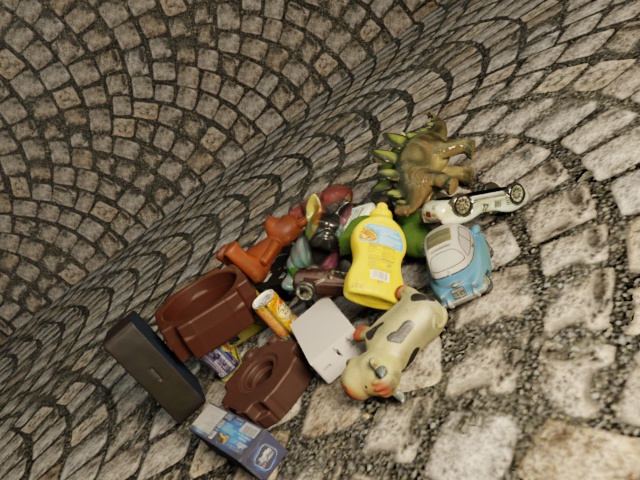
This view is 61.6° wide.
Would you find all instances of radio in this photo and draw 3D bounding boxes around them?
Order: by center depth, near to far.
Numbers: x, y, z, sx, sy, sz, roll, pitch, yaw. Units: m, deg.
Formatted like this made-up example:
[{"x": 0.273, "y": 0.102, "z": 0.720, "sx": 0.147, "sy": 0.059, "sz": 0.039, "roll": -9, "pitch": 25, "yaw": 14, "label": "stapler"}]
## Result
[{"x": -0.337, "y": 0.254, "z": 1.097, "sx": 0.073, "sy": 0.229, "sz": 0.131, "roll": -39, "pitch": 18, "yaw": -11, "label": "radio"}]

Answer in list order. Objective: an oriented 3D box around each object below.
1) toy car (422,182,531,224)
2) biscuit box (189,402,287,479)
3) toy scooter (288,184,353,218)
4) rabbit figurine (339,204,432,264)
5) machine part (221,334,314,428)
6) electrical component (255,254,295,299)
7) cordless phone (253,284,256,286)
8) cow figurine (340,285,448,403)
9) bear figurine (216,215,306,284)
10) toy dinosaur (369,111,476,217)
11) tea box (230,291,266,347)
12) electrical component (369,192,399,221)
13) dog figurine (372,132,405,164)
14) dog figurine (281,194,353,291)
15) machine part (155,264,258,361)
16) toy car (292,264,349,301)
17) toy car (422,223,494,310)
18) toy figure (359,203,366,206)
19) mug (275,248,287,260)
[{"x": 0.269, "y": -0.063, "z": 0.923, "sx": 0.202, "sy": 0.056, "sz": 0.074, "roll": -12, "pitch": 10, "yaw": -23, "label": "toy car"}, {"x": -0.137, "y": 0.322, "z": 0.870, "sx": 0.059, "sy": 0.062, "sz": 0.203, "roll": -49, "pitch": 24, "yaw": -26, "label": "biscuit box"}, {"x": 0.003, "y": -0.080, "z": 1.394, "sx": 0.184, "sy": 0.075, "sz": 0.135, "roll": -20, "pitch": 23, "yaw": 5, "label": "toy scooter"}, {"x": 0.147, "y": 0.004, "z": 1.027, "sx": 0.170, "sy": 0.121, "sz": 0.159, "roll": 0, "pitch": 33, "yaw": 31, "label": "rabbit figurine"}, {"x": -0.095, "y": 0.250, "z": 0.957, "sx": 0.179, "sy": 0.056, "sz": 0.179, "roll": -32, "pitch": 24, "yaw": 16, "label": "machine part"}, {"x": -0.087, "y": 0.088, "z": 1.260, "sx": 0.134, "sy": 0.058, "sz": 0.115, "roll": -12, "pitch": 32, "yaw": 49, "label": "electrical component"}, {"x": -0.216, "y": 0.142, "z": 1.355, "sx": 0.184, "sy": 0.088, "sz": 0.147, "roll": -39, "pitch": 19, "yaw": 30, "label": "cordless phone"}, {"x": 0.109, "y": 0.158, "z": 0.785, "sx": 0.195, "sy": 0.085, "sz": 0.127, "roll": -41, "pitch": 20, "yaw": -18, "label": "cow figurine"}, {"x": -0.127, "y": 0.000, "z": 1.244, "sx": 0.196, "sy": 0.132, "sz": 0.120, "roll": -55, "pitch": 16, "yaw": -15, "label": "bear figurine"}, {"x": 0.213, "y": -0.166, "z": 1.095, "sx": 0.199, "sy": 0.104, "sz": 0.471, "roll": 14, "pitch": 36, "yaw": 20, "label": "toy dinosaur"}, {"x": -0.204, "y": 0.191, "z": 1.225, "sx": 0.170, "sy": 0.068, "sz": 0.098, "roll": -33, "pitch": 22, "yaw": 16, "label": "tea box"}, {"x": 0.151, "y": -0.077, "z": 1.162, "sx": 0.045, "sy": 0.102, "sz": 0.078, "roll": -41, "pitch": 53, "yaw": 5, "label": "electrical component"}, {"x": 0.230, "y": -0.156, "z": 1.216, "sx": 0.172, "sy": 0.121, "sz": 0.191, "roll": -41, "pitch": 36, "yaw": 1, "label": "dog figurine"}, {"x": -0.002, "y": -0.003, "z": 1.101, "sx": 0.192, "sy": 0.108, "sz": 0.219, "roll": -86, "pitch": 11, "yaw": -59, "label": "dog figurine"}, {"x": -0.230, "y": 0.147, "z": 1.111, "sx": 0.201, "sy": 0.087, "sz": 0.202, "roll": -32, "pitch": 20, "yaw": -13, "label": "machine part"}, {"x": 0.049, "y": 0.076, "z": 0.968, "sx": 0.202, "sy": 0.053, "sz": 0.089, "roll": 2, "pitch": 18, "yaw": 14, "label": "toy car"}, {"x": 0.208, "y": 0.030, "z": 0.851, "sx": 0.109, "sy": 0.102, "sz": 0.162, "roll": -28, "pitch": 22, "yaw": 28, "label": "toy car"}, {"x": 0.064, "y": -0.050, "z": 1.296, "sx": 0.155, "sy": 0.057, "sz": 0.064, "roll": -16, "pitch": 37, "yaw": 36, "label": "toy figure"}, {"x": -0.088, "y": 0.007, "z": 1.380, "sx": 0.109, "sy": 0.081, "sz": 0.107, "roll": -65, "pitch": 18, "yaw": -5, "label": "mug"}]
